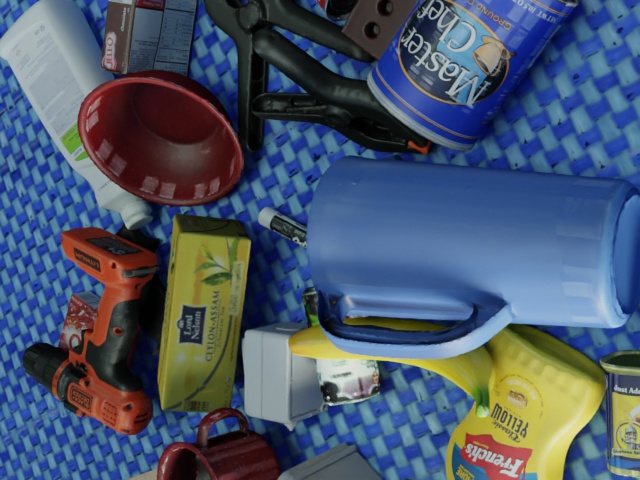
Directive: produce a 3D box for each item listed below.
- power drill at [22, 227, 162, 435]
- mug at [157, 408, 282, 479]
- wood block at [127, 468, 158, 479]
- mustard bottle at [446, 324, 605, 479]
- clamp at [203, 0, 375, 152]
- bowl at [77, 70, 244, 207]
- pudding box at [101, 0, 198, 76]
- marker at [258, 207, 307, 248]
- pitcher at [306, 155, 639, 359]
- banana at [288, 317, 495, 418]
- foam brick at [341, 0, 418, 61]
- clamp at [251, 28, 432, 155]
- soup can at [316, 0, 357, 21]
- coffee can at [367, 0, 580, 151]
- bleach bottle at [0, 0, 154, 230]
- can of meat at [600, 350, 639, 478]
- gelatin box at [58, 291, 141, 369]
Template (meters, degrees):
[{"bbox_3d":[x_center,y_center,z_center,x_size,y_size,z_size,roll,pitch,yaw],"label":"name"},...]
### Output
[{"bbox_3d":[-0.233,0.086,1.086,0.185,0.057,0.188,20,110,34],"label":"power drill"},{"bbox_3d":[-0.089,0.209,0.972,0.093,0.081,0.117,10,104,45],"label":"mug"},{"bbox_3d":[-0.127,0.326,1.022,0.091,0.090,0.206,-27,64,34],"label":"wood block"},{"bbox_3d":[0.152,0.170,0.856,0.096,0.058,0.192,31,112,33],"label":"mustard bottle"},{"bbox_3d":[-0.045,-0.206,0.974,0.165,0.036,0.210,-25,83,33],"label":"clamp"},{"bbox_3d":[-0.145,-0.107,1.015,0.162,0.055,0.162,9,138,8],"label":"bowl"},{"bbox_3d":[-0.161,-0.214,1.024,0.039,0.089,0.113,18,104,31],"label":"pudding box"},{"bbox_3d":[-0.006,0.001,0.977,0.121,0.020,0.020,28,110,30],"label":"marker"},{"bbox_3d":[0.117,0.012,0.820,0.243,0.144,0.149,4,98,32],"label":"pitcher"},{"bbox_3d":[0.066,0.090,0.865,0.198,0.069,0.037,12,118,38],"label":"banana"},{"bbox_3d":[0.066,-0.191,0.887,0.053,0.051,0.078,42,117,25],"label":"foam brick"},{"bbox_3d":[0.015,-0.120,0.893,0.171,0.120,0.039,16,72,12],"label":"clamp"},{"bbox_3d":[0.006,-0.248,0.916,0.069,0.068,0.102,-47,68,29],"label":"soup can"},{"bbox_3d":[0.116,-0.154,0.824,0.103,0.102,0.140,46,118,23],"label":"coffee can"},{"bbox_3d":[-0.244,-0.122,1.111,0.103,0.067,0.251,-35,77,34],"label":"bleach bottle"},{"bbox_3d":[0.259,0.129,0.777,0.102,0.057,0.084,1,96,35],"label":"can of meat"},{"bbox_3d":[-0.238,0.107,1.146,0.089,0.030,0.073,29,110,30],"label":"gelatin box"}]
